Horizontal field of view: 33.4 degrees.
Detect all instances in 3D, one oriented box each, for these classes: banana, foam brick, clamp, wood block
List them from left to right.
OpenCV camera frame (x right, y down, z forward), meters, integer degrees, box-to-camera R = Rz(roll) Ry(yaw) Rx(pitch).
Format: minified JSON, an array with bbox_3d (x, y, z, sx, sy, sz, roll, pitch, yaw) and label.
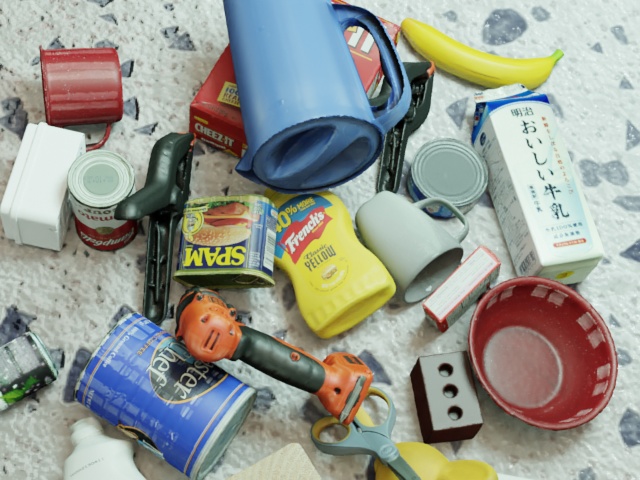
[{"bbox_3d":[-0.161,-0.029,1.091,0.036,0.164,0.210,4,41,7],"label":"clamp"},{"bbox_3d":[-0.045,0.255,0.908,0.090,0.206,0.090,-26,71,-18],"label":"wood block"},{"bbox_3d":[0.087,-0.132,1.184,0.039,0.120,0.171,9,41,35],"label":"clamp"},{"bbox_3d":[0.124,0.157,1.060,0.053,0.051,0.078,-7,66,-9],"label":"foam brick"},{"bbox_3d":[0.187,-0.213,1.253,0.197,0.037,0.069,13,47,-2],"label":"banana"}]

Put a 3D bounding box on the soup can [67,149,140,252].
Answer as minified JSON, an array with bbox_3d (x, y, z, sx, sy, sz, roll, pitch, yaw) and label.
[{"bbox_3d":[-0.219,-0.040,1.086,0.068,0.102,0.068,3,64,-6],"label":"soup can"}]

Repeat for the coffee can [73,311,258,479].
[{"bbox_3d":[-0.144,0.147,1.005,0.140,0.103,0.102,32,65,9],"label":"coffee can"}]

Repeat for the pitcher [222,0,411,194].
[{"bbox_3d":[-0.018,-0.181,1.079,0.149,0.145,0.243,0,60,-26],"label":"pitcher"}]

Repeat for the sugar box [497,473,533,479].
[{"bbox_3d":[0.185,0.313,0.997,0.093,0.048,0.176,10,61,-1],"label":"sugar box"}]

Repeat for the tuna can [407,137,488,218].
[{"bbox_3d":[0.140,-0.068,1.178,0.086,0.034,0.086,2,65,-5],"label":"tuna can"}]

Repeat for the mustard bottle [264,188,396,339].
[{"bbox_3d":[-0.007,0.001,1.105,0.096,0.058,0.192,-35,61,6],"label":"mustard bottle"}]

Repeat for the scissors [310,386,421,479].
[{"bbox_3d":[0.045,0.202,0.987,0.096,0.016,0.202,-23,27,3],"label":"scissors"}]

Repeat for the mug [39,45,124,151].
[{"bbox_3d":[-0.256,-0.153,1.150,0.081,0.093,0.117,-5,96,-14],"label":"mug"}]

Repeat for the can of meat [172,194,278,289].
[{"bbox_3d":[-0.094,0.003,1.082,0.102,0.057,0.084,-2,72,23],"label":"can of meat"}]

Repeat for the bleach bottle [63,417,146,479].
[{"bbox_3d":[-0.161,0.273,0.964,0.102,0.068,0.251,-26,68,-5],"label":"bleach bottle"}]

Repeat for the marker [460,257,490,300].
[{"bbox_3d":[0.145,0.022,1.144,0.020,0.020,0.121,-34,73,-20],"label":"marker"}]

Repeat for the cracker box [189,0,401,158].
[{"bbox_3d":[-0.026,-0.179,1.190,0.164,0.072,0.213,25,64,5],"label":"cracker box"}]

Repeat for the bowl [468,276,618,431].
[{"bbox_3d":[0.216,0.120,1.078,0.162,0.055,0.162,6,64,-13],"label":"bowl"}]

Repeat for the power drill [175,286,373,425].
[{"bbox_3d":[-0.051,0.105,1.024,0.187,0.184,0.057,24,94,-12],"label":"power drill"}]

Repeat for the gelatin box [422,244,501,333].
[{"bbox_3d":[0.144,0.050,1.088,0.089,0.073,0.030,-45,75,-3],"label":"gelatin box"}]
